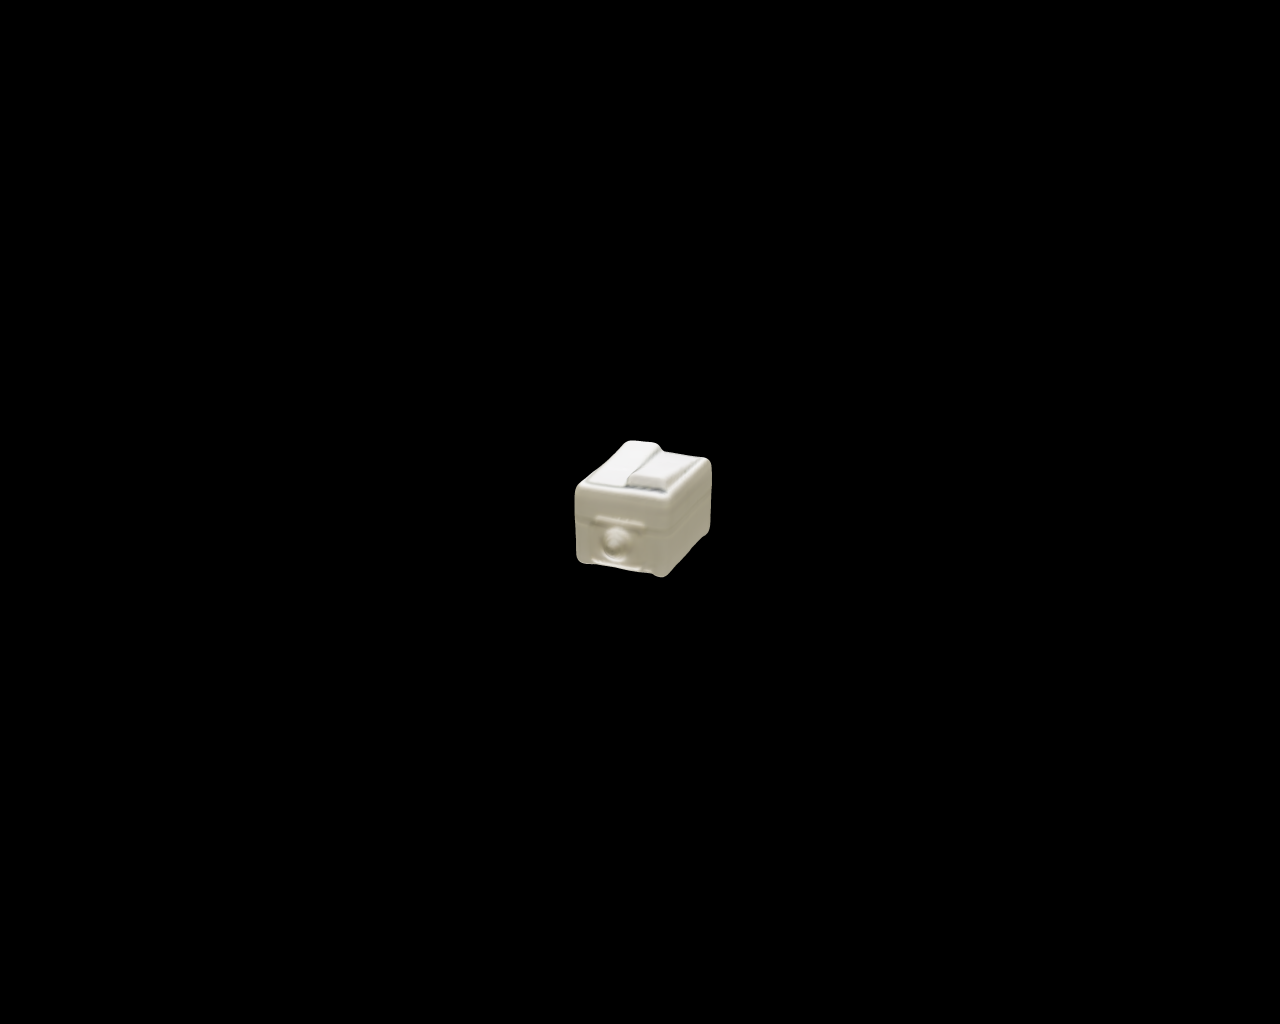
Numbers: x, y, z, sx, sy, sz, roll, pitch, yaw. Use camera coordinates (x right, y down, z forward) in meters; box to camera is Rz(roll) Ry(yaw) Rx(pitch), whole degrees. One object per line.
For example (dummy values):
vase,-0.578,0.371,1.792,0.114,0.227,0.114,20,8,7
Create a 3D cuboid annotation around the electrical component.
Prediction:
electrical component,0.001,-0.003,0.650,0.062,0.061,0.096,10,24,22
